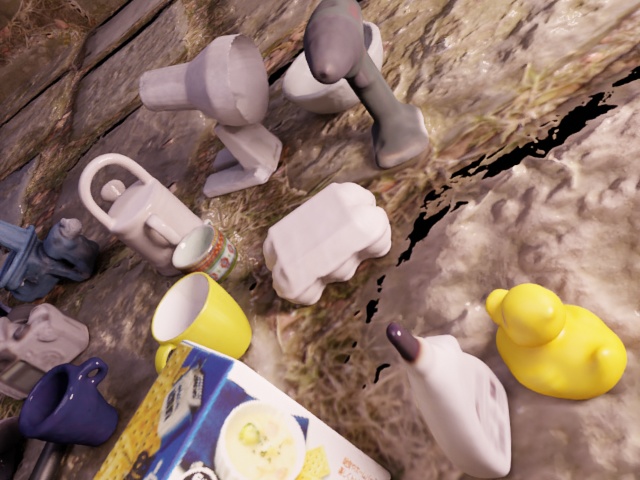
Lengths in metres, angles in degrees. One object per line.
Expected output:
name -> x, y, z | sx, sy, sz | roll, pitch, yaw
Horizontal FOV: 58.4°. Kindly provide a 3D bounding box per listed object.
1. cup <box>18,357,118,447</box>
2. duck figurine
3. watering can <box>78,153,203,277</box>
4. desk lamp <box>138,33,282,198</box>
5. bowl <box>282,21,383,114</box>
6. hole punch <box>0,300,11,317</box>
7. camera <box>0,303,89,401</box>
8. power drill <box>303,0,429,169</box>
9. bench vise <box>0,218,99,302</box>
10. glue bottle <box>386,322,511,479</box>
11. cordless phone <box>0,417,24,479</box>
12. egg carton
cup -> -0.282, 0.199, 0.689 | 0.118, 0.095, 0.091 | -43, 38, -2
duck figurine -> 0.172, 0.069, 0.435 | 0.077, 0.086, 0.104 | -52, 39, -12
watering can -> -0.261, -0.041, 0.819 | 0.172, 0.195, 0.101 | -2, 53, 39
desk lamp -> -0.145, -0.178, 0.833 | 0.202, 0.214, 0.118 | -13, 47, 31
bowl -> 0.030, -0.245, 0.862 | 0.167, 0.075, 0.167 | -23, 42, 22
hole punch -> -0.567, 0.158, 0.971 | 0.100, 0.091, 0.109 | -4, 52, 38
camera -> -0.443, 0.144, 0.873 | 0.143, 0.101, 0.136 | -40, 38, 3
power drill -> 0.051, -0.190, 0.683 | 0.075, 0.209, 0.229 | -25, 41, 20
bench vise -> -0.500, -0.003, 0.963 | 0.207, 0.220, 0.121 | -37, 39, 6
glue bottle -> 0.089, 0.103, 0.402 | 0.037, 0.174, 0.078 | -14, 46, 31
cordless phone -> -0.504, 0.264, 0.741 | 0.147, 0.186, 0.094 | -35, 39, 9
egg carton -> 0.006, 0.002, 0.652 | 0.150, 0.070, 0.107 | -36, 39, 7
